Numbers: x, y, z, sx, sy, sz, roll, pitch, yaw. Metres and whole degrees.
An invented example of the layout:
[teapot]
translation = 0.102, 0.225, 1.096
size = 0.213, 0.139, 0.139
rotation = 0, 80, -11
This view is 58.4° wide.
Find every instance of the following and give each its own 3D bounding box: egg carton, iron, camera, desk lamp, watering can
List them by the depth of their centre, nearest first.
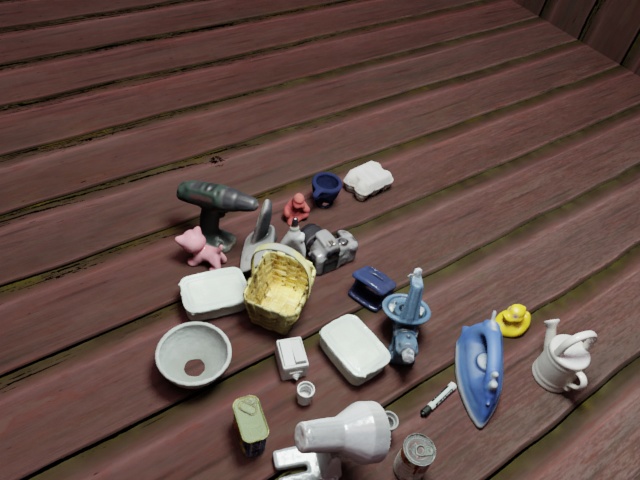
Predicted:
[desk lamp]
translation = 0.021, 0.412, 1.130
size = 0.203, 0.213, 0.117
rotation = -7, 49, -16
[iron]
translation = 0.396, 0.298, 1.355
size = 0.118, 0.141, 0.258
rotation = 11, 46, 0
[watering can]
translation = 0.590, 0.271, 1.378
size = 0.101, 0.194, 0.172
rotation = -24, 56, -29
[camera]
translation = 0.015, 0.006, 1.586
size = 0.143, 0.101, 0.136
rotation = -21, 54, -27
[egg carton]
translation = 0.153, -0.189, 1.815
size = 0.151, 0.069, 0.107
rotation = -28, 58, -31

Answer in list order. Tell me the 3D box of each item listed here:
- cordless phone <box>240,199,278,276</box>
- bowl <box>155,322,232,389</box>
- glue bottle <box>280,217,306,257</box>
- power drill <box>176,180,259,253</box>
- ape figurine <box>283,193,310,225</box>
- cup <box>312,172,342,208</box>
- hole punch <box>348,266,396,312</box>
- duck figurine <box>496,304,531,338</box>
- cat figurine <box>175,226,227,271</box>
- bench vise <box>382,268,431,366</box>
[cordless phone]
translation = -0.158, -0.005, 1.506
size = 0.094, 0.185, 0.147
rotation = 5, 47, -5
[bowl]
translation = -0.284, 0.273, 1.300
size = 0.167, 0.075, 0.167
rotation = 5, 47, -5
[glue bottle]
translation = -0.072, 0.003, 1.523
size = 0.078, 0.173, 0.037
rotation = 7, 46, -3
[power drill]
translation = -0.270, -0.067, 1.528
size = 0.229, 0.208, 0.076
rotation = 20, 47, 9
[ape figurine]
translation = -0.067, -0.097, 1.673
size = 0.078, 0.092, 0.076
rotation = 7, 47, -3
[cup]
translation = 0.010, -0.135, 1.721
size = 0.091, 0.095, 0.118
rotation = 28, 49, 16
[hole punch]
translation = 0.140, 0.114, 1.514
size = 0.108, 0.091, 0.101
rotation = 32, 50, 19
[duck figurine]
translation = 0.513, 0.202, 1.504
size = 0.105, 0.086, 0.077
rotation = -11, 50, -20
[cat figurine]
translation = -0.311, 0.017, 1.504
size = 0.127, 0.118, 0.067
rotation = 16, 47, 5
[bench vise]
translation = 0.224, 0.185, 1.374
size = 0.122, 0.220, 0.207
rotation = -6, 49, -15
